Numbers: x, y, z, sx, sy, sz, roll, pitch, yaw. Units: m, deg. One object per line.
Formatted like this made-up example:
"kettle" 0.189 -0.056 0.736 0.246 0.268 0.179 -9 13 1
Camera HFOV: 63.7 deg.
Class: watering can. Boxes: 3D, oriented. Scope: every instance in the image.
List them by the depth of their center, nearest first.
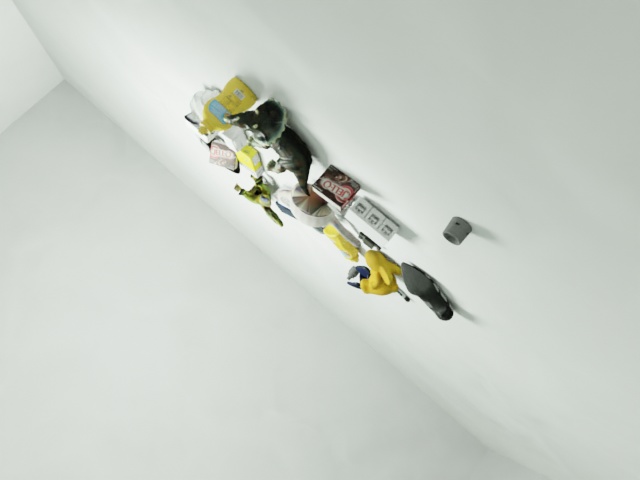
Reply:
"watering can" 0.005 -0.090 1.786 0.348 0.105 0.221 29 165 4

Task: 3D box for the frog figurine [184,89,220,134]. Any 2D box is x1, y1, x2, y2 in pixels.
"frog figurine" -0.366 -0.450 1.722 0.138 0.124 0.156 47 131 10

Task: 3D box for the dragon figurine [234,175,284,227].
"dragon figurine" -0.217 -0.148 2.111 0.239 0.122 0.417 49 179 -34
